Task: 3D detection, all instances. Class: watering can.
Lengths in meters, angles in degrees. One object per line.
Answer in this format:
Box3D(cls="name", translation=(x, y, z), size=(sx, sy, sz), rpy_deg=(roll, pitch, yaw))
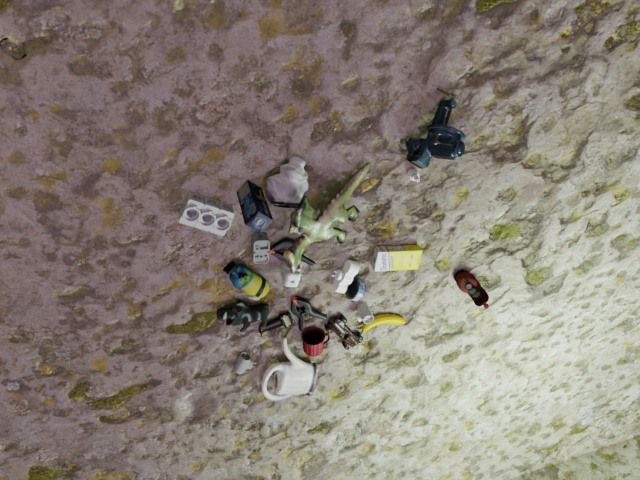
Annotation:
Box3D(cls="watering can", translation=(-0.106, 0.522, 2.053), size=(0.224, 0.106, 0.341), rpy_deg=(8, 121, -22))

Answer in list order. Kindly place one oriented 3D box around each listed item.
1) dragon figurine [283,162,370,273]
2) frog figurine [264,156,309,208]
Box3D(cls="dragon figurine", translation=(0.005, -0.082, 1.620), size=(0.242, 0.123, 0.406), rpy_deg=(5, 115, -58))
Box3D(cls="frog figurine", translation=(-0.102, -0.181, 1.612), size=(0.137, 0.122, 0.160), rpy_deg=(4, 86, -9))
